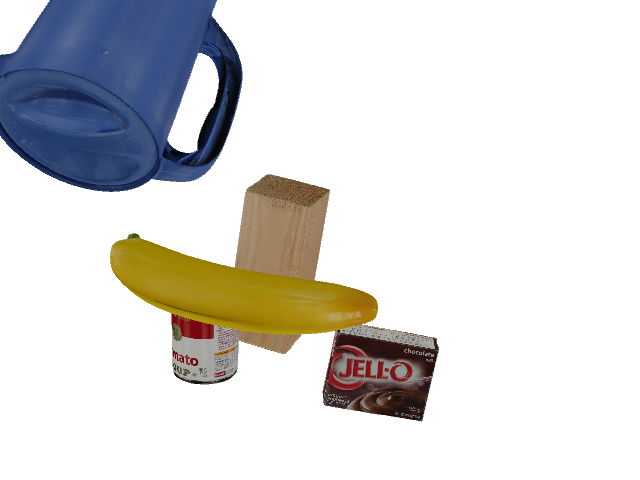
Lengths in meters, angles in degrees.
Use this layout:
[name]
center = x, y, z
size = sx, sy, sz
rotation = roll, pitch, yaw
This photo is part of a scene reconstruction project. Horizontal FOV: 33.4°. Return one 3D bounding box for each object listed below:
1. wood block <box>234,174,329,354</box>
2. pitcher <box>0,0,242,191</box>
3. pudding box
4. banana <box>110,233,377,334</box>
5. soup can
[wood block]
center = -0.057, 0.029, 1.400
size = 0.090, 0.206, 0.090
rotation = 15, 22, 12
[pitcher]
center = -0.144, -0.163, 0.846
size = 0.145, 0.242, 0.149
rotation = -1, -38, 25
[pudding box]
center = 0.065, 0.142, 1.162
size = 0.113, 0.090, 0.039
rotation = 9, 23, -3
[banana]
center = -0.064, 0.026, 0.673
size = 0.198, 0.037, 0.069
rotation = 16, 33, 26
[soup can]
center = -0.116, 0.085, 1.075
size = 0.068, 0.102, 0.068
rotation = 2, 19, -1
